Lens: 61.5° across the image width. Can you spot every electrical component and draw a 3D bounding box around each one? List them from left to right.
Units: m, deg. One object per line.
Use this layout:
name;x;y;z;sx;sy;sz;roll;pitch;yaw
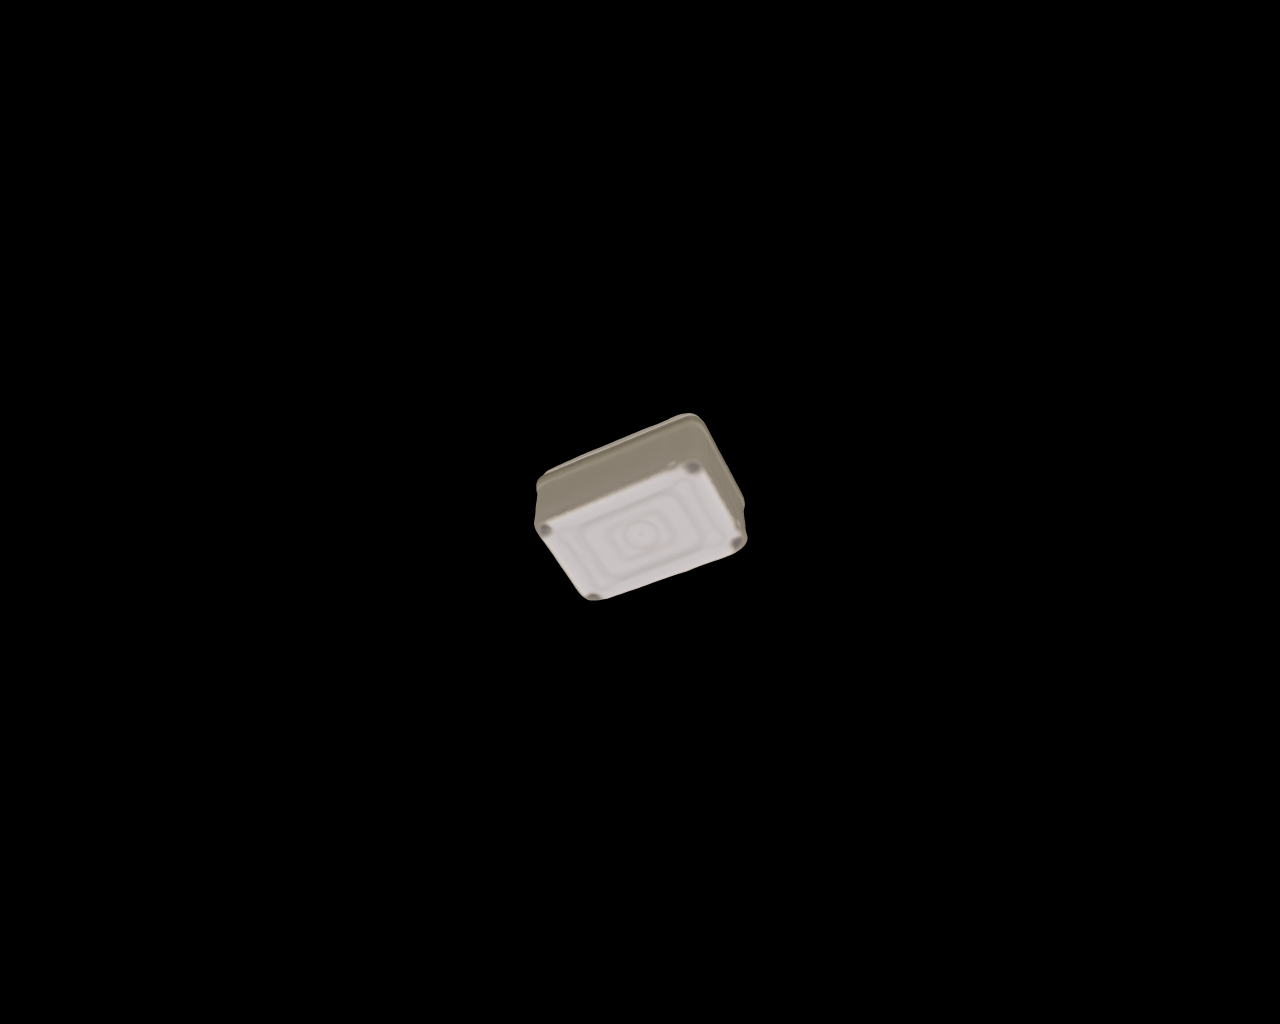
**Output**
electrical component;0.001;-0.003;0.650;0.113;0.078;0.057;-21;34;15
